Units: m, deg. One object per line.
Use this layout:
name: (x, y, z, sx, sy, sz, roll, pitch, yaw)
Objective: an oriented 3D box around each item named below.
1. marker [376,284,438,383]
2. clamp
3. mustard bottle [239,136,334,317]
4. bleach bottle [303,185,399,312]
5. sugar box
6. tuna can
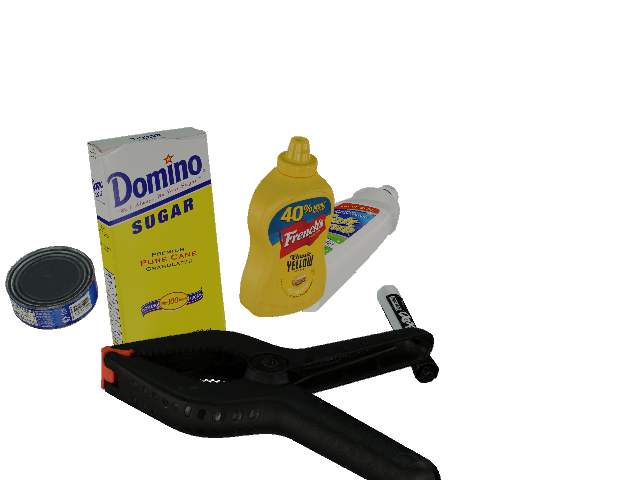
marker: (0.068, 0.073, 0.839, 0.020, 0.020, 0.121, 0, 28, -13)
clamp: (-0.025, 0.085, 0.644, 0.210, 0.036, 0.164, 9, 23, 8)
mustard bottle: (-0.031, -0.017, 1.107, 0.096, 0.192, 0.058, -13, 34, -33)
bleach bottle: (0.020, -0.005, 1.330, 0.103, 0.068, 0.250, 16, 36, 27)
sugar box: (-0.134, 0.000, 0.888, 0.093, 0.176, 0.048, -12, 19, -25)
tuna can: (-0.262, 0.047, 1.048, 0.086, 0.034, 0.086, -1, 43, 1)
